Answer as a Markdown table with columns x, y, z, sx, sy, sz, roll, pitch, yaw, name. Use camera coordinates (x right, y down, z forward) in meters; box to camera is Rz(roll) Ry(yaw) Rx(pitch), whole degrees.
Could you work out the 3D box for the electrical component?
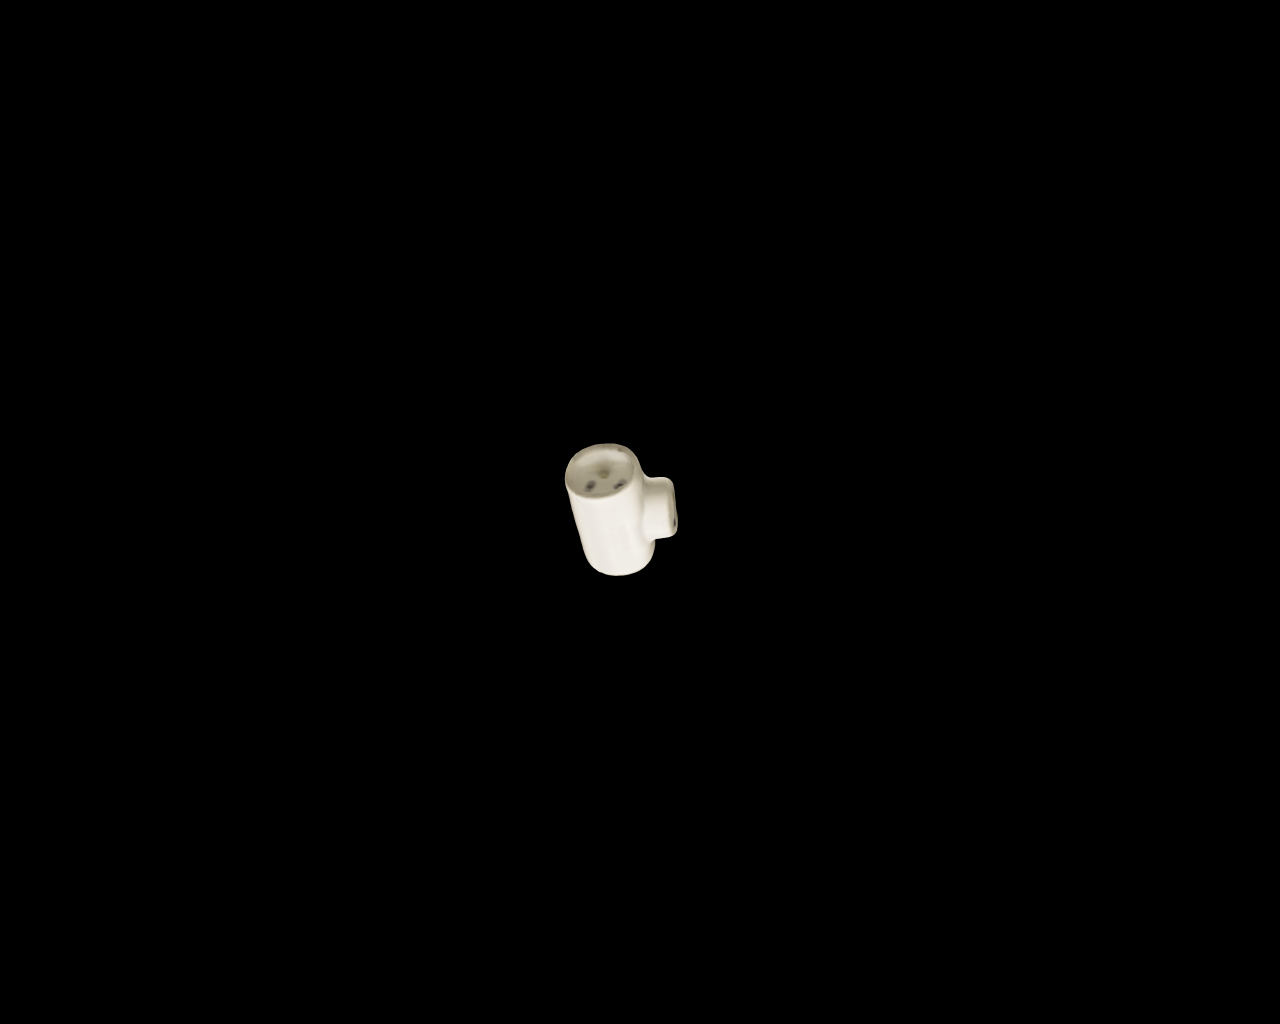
| x | y | z | sx | sy | sz | roll | pitch | yaw | name |
| --- | --- | --- | --- | --- | --- | --- | --- | --- | --- |
| 0.001 | -0.003 | 0.650 | 0.079 | 0.043 | 0.077 | -5 | -40 | 6 | electrical component |
